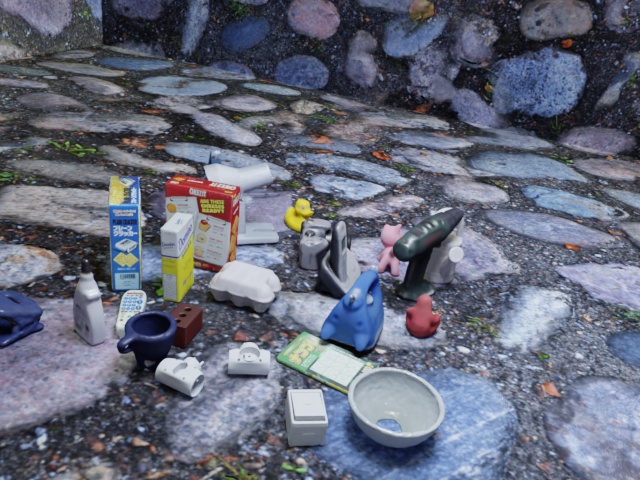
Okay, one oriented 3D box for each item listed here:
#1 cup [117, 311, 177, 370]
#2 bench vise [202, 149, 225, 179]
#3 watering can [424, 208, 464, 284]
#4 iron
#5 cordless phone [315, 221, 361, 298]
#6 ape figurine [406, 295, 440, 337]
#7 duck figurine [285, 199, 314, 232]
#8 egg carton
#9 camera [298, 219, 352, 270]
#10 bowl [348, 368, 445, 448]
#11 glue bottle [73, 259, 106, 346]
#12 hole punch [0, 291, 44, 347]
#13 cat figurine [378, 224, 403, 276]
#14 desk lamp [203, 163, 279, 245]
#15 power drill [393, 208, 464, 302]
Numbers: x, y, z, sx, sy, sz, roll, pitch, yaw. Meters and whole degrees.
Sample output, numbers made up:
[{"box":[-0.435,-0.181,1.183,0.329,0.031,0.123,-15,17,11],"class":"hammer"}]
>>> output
[{"box":[-0.318,0.196,1.046,0.091,0.095,0.118,23,31,26],"class":"cup"},{"box":[-0.309,-0.165,1.600,0.122,0.220,0.206,-11,33,-32],"class":"bench vise"},{"box":[0.320,0.011,1.472,0.101,0.194,0.172,-10,32,-30],"class":"watering can"},{"box":[0.092,0.126,1.245,0.118,0.141,0.259,16,28,14],"class":"iron"},{"box":[0.055,0.030,1.371,0.094,0.185,0.148,14,28,10],"class":"cordless phone"},{"box":[0.229,0.163,1.268,0.077,0.092,0.076,22,30,24],"class":"ape figurine"},{"box":[-0.056,-0.078,1.653,0.078,0.086,0.104,-16,36,-39],"class":"duck figurine"},{"box":[-0.167,0.104,1.292,0.150,0.069,0.107,14,28,10],"class":"egg carton"},{"box":[0.014,0.005,1.497,0.137,0.101,0.143,6,28,-4],"class":"camera"},{"box":[0.127,0.302,0.992,0.167,0.075,0.167,7,27,-3],"class":"bowl"},{"box":[-0.439,0.112,1.086,0.077,0.173,0.037,29,34,34],"class":"glue bottle"},{"box":[-0.596,0.132,1.093,0.108,0.091,0.101,23,31,26],"class":"hole punch"},{"box":[0.189,0.014,1.512,0.067,0.118,0.128,9,27,2],"class":"cat figurine"},{"box":[-0.208,-0.102,1.517,0.204,0.213,0.117,-2,29,-20],"class":"desk lamp"},{"box":[0.256,0.036,1.392,0.075,0.208,0.230,30,34,35],"class":"power drill"}]
